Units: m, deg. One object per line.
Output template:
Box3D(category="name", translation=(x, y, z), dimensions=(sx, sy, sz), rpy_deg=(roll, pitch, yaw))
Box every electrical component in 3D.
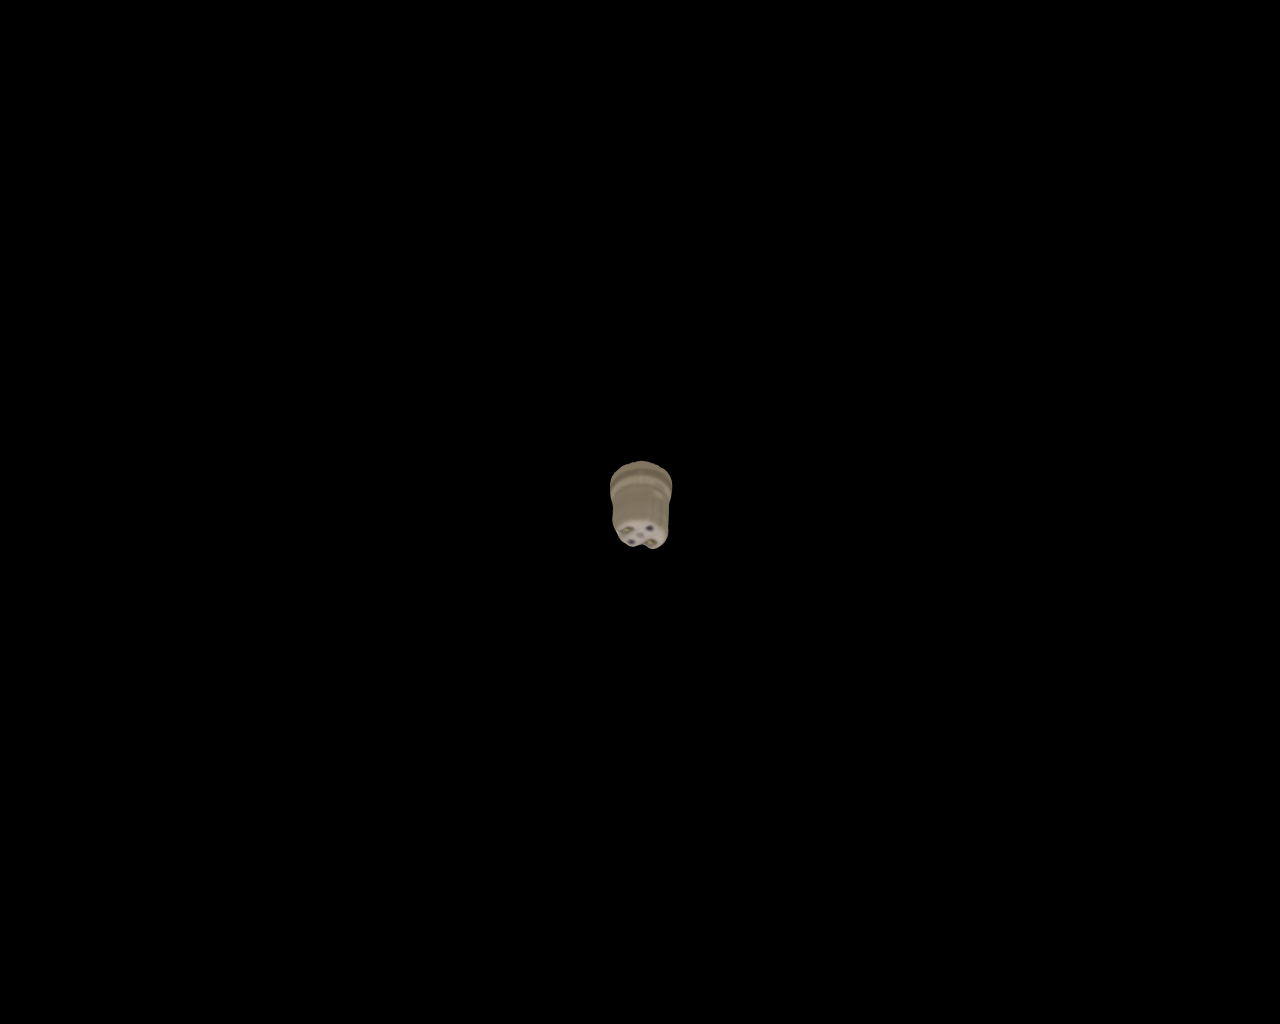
Box3D(category="electrical component", translation=(0.001, -0.003, 0.650), dimensions=(0.040, 0.046, 0.040), rpy_deg=(0, -42, 0))
